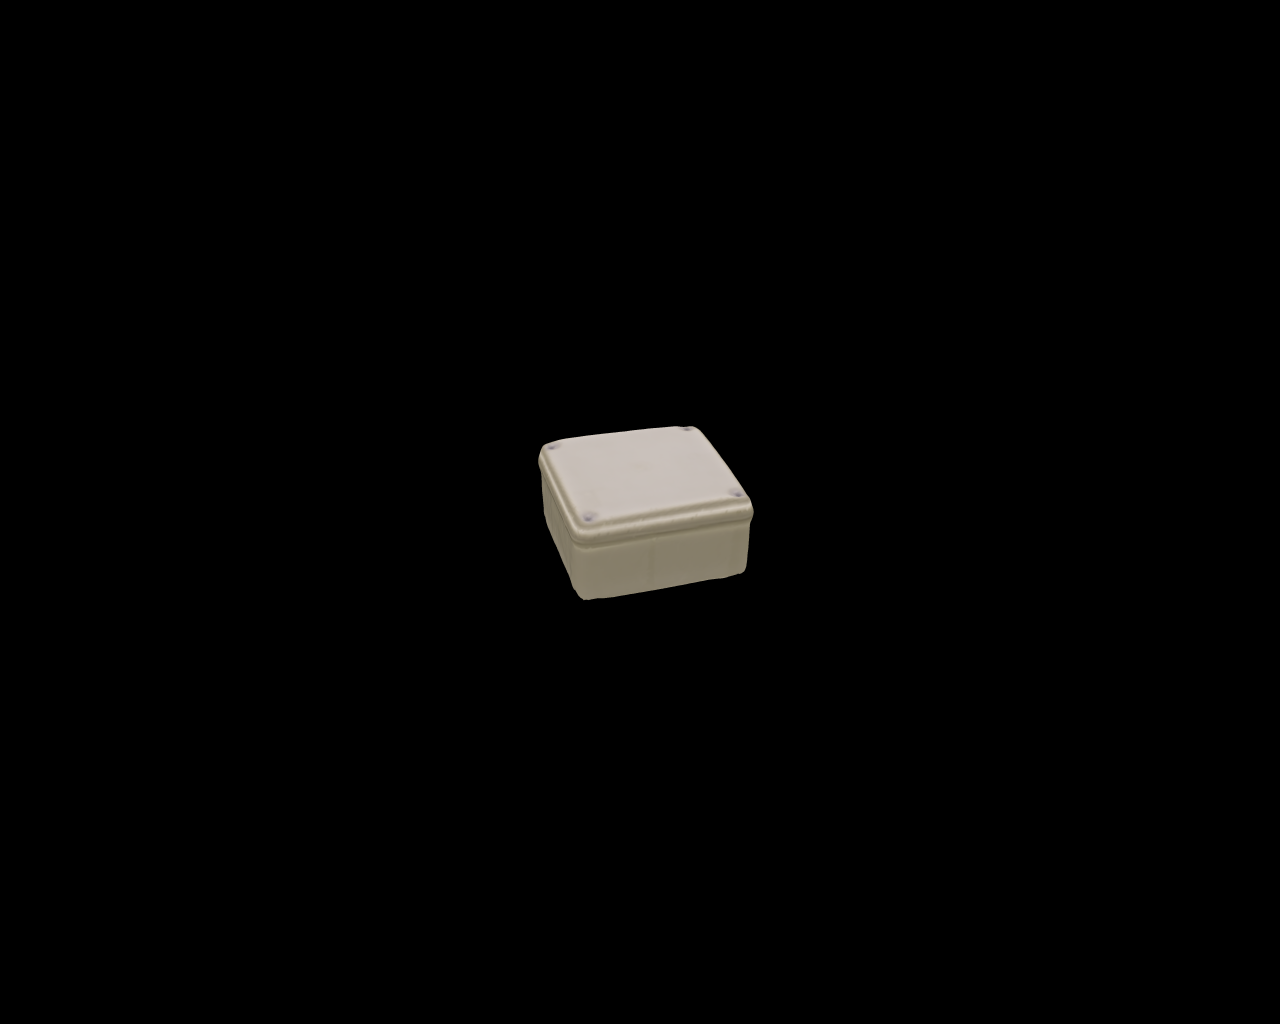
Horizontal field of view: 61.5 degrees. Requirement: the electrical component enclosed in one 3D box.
[{"bbox_3d":[0.001,-0.003,0.650,0.109,0.056,0.109,-8,32,-14],"label":"electrical component"}]
